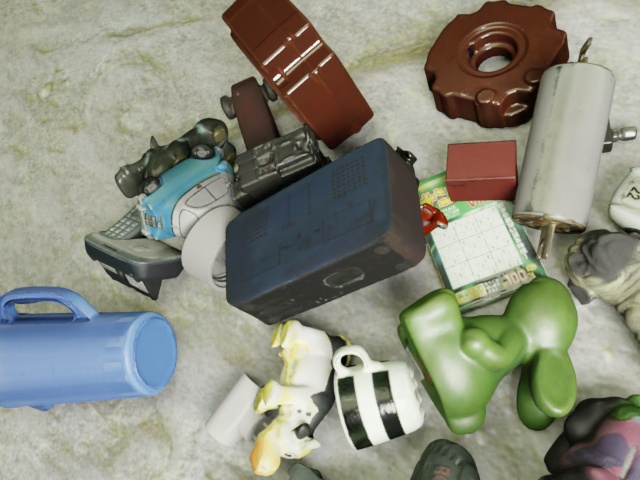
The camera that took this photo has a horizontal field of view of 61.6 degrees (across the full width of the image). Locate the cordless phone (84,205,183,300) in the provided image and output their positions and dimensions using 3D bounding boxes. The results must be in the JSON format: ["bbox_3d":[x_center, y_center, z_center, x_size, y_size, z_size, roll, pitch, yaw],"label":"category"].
[{"bbox_3d":[-0.240,-0.015,0.806,0.147,0.088,0.184,18,56,32],"label":"cordless phone"}]

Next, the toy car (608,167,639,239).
[{"bbox_3d":[0.383,-0.009,0.509,0.202,0.056,0.073,29,81,34],"label":"toy car"}]

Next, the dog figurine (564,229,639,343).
[{"bbox_3d":[0.308,0.085,0.490,0.191,0.121,0.172,17,84,53],"label":"dog figurine"}]

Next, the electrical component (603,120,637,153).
[{"bbox_3d":[0.312,-0.130,0.622,0.094,0.021,0.063,-4,64,24],"label":"electrical component"}]

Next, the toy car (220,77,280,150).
[{"bbox_3d":[-0.090,-0.162,0.812,0.089,0.053,0.202,-24,62,8],"label":"toy car"}]

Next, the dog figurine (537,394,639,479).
[{"bbox_3d":[0.215,0.195,0.395,0.109,0.219,0.191,29,81,30],"label":"dog figurine"}]

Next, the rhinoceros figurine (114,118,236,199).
[{"bbox_3d":[-0.221,-0.126,0.820,0.190,0.073,0.112,-35,55,-14],"label":"rhinoceros figurine"}]

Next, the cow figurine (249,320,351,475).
[{"bbox_3d":[-0.020,0.179,0.599,0.098,0.068,0.167,19,68,-15],"label":"cow figurine"}]

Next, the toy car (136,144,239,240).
[{"bbox_3d":[-0.166,-0.054,0.742,0.103,0.109,0.162,29,45,24],"label":"toy car"}]

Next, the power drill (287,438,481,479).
[{"bbox_3d":[0.034,0.261,0.471,0.207,0.232,0.086,-21,97,36],"label":"power drill"}]

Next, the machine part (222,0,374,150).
[{"bbox_3d":[-0.029,-0.230,0.726,0.087,0.201,0.201,-38,57,7],"label":"machine part"}]

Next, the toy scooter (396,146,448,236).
[{"bbox_3d":[0.087,-0.044,0.648,0.135,0.075,0.184,-16,61,33],"label":"toy scooter"}]

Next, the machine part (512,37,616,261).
[{"bbox_3d":[0.261,-0.096,0.577,0.079,0.079,0.243,10,84,29],"label":"machine part"}]

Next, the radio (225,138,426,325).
[{"bbox_3d":[-0.001,-0.002,0.593,0.230,0.073,0.131,-27,49,28],"label":"radio"}]

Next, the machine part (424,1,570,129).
[{"bbox_3d":[0.224,-0.229,0.693,0.179,0.056,0.179,-11,60,21],"label":"machine part"}]

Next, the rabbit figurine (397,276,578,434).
[{"bbox_3d":[0.180,0.101,0.520,0.170,0.121,0.159,-25,62,-3],"label":"rabbit figurine"}]

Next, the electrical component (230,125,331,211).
[{"bbox_3d":[-0.048,-0.076,0.713,0.134,0.114,0.058,-23,55,15],"label":"electrical component"}]
